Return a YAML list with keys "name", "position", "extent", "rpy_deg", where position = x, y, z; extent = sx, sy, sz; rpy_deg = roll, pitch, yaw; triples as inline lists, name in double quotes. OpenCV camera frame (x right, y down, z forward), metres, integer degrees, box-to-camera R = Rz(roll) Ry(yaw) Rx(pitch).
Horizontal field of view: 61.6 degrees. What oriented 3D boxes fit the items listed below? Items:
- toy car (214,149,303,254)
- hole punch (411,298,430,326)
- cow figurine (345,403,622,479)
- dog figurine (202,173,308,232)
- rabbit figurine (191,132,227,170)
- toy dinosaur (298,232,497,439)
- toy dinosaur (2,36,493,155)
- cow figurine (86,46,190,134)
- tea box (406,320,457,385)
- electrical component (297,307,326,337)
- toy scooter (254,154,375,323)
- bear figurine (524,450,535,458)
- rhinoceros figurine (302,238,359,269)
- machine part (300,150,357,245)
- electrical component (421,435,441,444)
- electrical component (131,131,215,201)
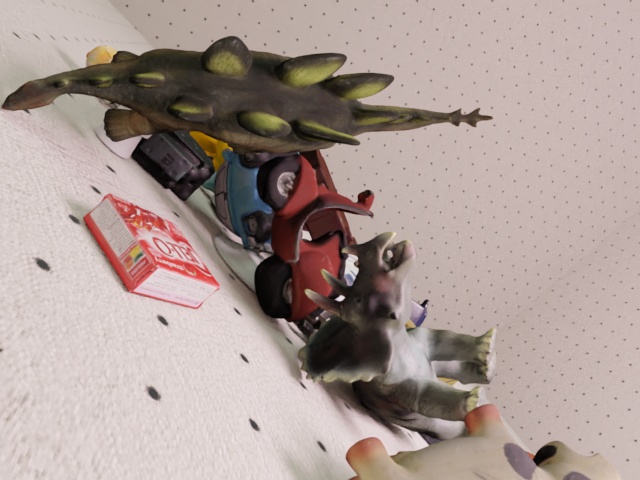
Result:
- name: "toy car"
  position: [-0.081, -0.058, 0.681]
  extent: [0.109, 0.103, 0.161]
  rpy_deg: [12, 76, -57]
- name: "hole punch"
  position: [0.131, 0.146, 1.033]
  extent: [0.116, 0.142, 0.092]
  rpy_deg: [34, -4, 27]
- name: "cow figurine"
  position: [0.122, 0.181, 0.356]
  extent: [0.127, 0.195, 0.085]
  rpy_deg: [-117, -149, -44]
- name: "dog figurine"
  position: [-0.073, -0.040, 0.858]
  extent: [0.219, 0.108, 0.192]
  rpy_deg: [47, 3, -45]
- name: "rabbit figurine"
  position: [-0.164, -0.154, 0.975]
  extent: [0.173, 0.122, 0.162]
  rpy_deg: [66, 9, 5]
- name: "toy dinosaur"
  position: [0.097, 0.155, 0.609]
  extent: [0.192, 0.131, 0.404]
  rpy_deg: [9, -29, 22]
- name: "toy dinosaur"
  position: [-0.037, -0.129, 0.522]
  extent: [0.471, 0.105, 0.199]
  rpy_deg: [-8, 16, -33]
- name: "cow figurine"
  position: [-0.250, -0.189, 0.747]
  extent: [0.167, 0.068, 0.098]
  rpy_deg: [40, 14, -51]
- name: "tea box"
  position: [0.117, 0.173, 0.820]
  extent: [0.068, 0.098, 0.170]
  rpy_deg: [40, 10, -48]
- name: "electrical component"
  position: [0.012, 0.115, 0.667]
  extent: [0.102, 0.045, 0.078]
  rpy_deg: [46, 3, -19]
- name: "toy scooter"
  position: [-0.001, -0.002, 0.586]
  extent: [0.135, 0.183, 0.075]
  rpy_deg: [-6, 17, -28]
- name: "bear figurine"
  position: [0.198, 0.295, 0.591]
  extent: [0.120, 0.132, 0.195]
  rpy_deg: [51, -12, 28]
- name: "rhinoceros figurine"
  position: [0.009, 0.042, 0.932]
  extent: [0.112, 0.073, 0.190]
  rpy_deg: [26, 2, 20]
- name: "machine part"
  position: [0.003, -0.056, 0.819]
  extent: [0.179, 0.056, 0.179]
  rpy_deg: [-22, 91, -84]
- name: "electrical component"
  position: [0.179, 0.261, 0.775]
  extent: [0.048, 0.075, 0.119]
  rpy_deg: [47, 0, 4]
- name: "electrical component"
  position: [-0.190, -0.113, 0.676]
  extent: [0.114, 0.058, 0.134]
  rpy_deg: [43, 5, -22]
